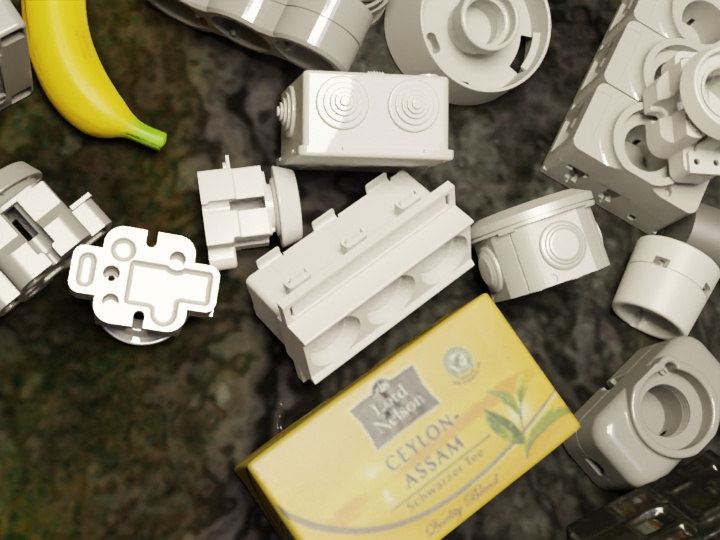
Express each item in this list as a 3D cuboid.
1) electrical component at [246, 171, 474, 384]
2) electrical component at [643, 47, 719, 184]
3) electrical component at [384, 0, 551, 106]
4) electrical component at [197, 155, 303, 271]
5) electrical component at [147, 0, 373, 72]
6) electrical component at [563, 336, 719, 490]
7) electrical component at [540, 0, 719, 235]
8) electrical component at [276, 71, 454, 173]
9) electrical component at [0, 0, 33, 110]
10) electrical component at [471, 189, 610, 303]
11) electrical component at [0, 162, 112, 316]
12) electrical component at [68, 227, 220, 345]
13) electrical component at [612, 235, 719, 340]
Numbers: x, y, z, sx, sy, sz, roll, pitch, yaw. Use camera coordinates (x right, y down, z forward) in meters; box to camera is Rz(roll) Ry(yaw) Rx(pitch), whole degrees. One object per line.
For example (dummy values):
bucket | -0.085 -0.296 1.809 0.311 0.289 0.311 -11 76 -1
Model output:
electrical component | 0.000 0.000 0.624 0.121 0.078 0.063 -36 58 -18
electrical component | 0.206 -0.097 0.635 0.058 0.057 0.078 2 77 -13
electrical component | 0.070 -0.156 0.693 0.099 0.064 0.099 0 90 -19
electrical component | -0.064 -0.035 0.631 0.055 0.048 0.066 -8 79 -7
electrical component | -0.055 -0.172 0.637 0.138 0.052 0.073 23 83 15
electrical component | 0.177 0.087 0.652 0.095 0.059 0.053 -41 89 -18
electrical component | 0.195 -0.113 0.700 0.089 0.062 0.150 29 73 -5
electrical component | 0.001 -0.086 0.630 0.100 0.100 0.048 0 90 -13
electrical component | -0.236 -0.109 0.574 0.109 0.109 0.056 -33 89 -18
electrical component | 0.107 -0.015 0.649 0.080 0.080 0.051 -18 88 -16
electrical component | -0.186 -0.022 0.593 0.078 0.058 0.057 -42 92 -18
electrical component | -0.121 0.011 0.600 0.078 0.057 0.058 10 76 -11
electrical component | 0.191 0.012 0.676 0.055 0.055 0.047 30 76 -5
